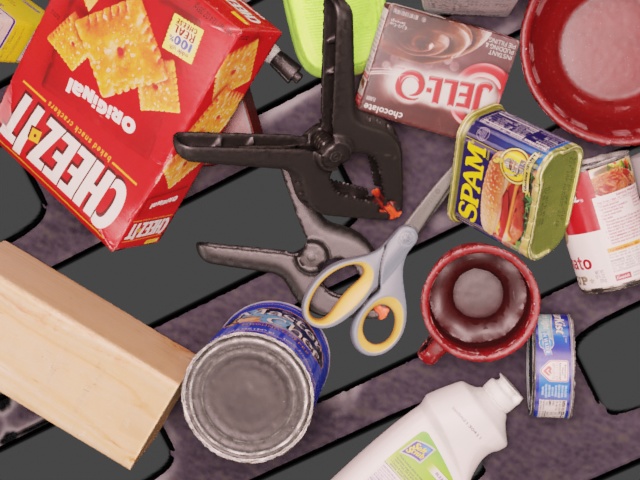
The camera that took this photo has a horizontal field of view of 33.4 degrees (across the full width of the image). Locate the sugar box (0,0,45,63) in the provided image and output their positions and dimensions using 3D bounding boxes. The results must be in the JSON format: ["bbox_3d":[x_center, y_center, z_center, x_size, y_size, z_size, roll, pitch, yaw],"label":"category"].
[{"bbox_3d":[-0.275,-0.182,0.842,0.093,0.176,0.048,35,99,1],"label":"sugar box"}]

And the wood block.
[{"bbox_3d":[-0.219,0.095,0.913,0.206,0.090,0.090,31,99,1],"label":"wood block"}]

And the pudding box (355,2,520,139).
[{"bbox_3d":[0.094,-0.135,0.864,0.113,0.039,0.090,15,106,-7],"label":"pudding box"}]

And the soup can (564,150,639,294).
[{"bbox_3d":[0.230,-0.015,0.865,0.068,0.068,0.102,-17,95,7],"label":"soup can"}]

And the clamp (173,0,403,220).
[{"bbox_3d":[-0.005,-0.071,0.833,0.164,0.036,0.209,-35,135,4],"label":"clamp"}]

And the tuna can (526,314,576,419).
[{"bbox_3d":[0.188,0.103,0.874,0.034,0.086,0.086,1,97,7],"label":"tuna can"}]

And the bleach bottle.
[{"bbox_3d":[0.076,0.214,0.911,0.251,0.068,0.102,-43,91,7],"label":"bleach bottle"}]

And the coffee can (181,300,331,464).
[{"bbox_3d":[-0.048,0.111,0.871,0.103,0.140,0.103,1,96,6],"label":"coffee can"}]

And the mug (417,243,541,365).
[{"bbox_3d":[0.122,0.055,0.877,0.093,0.081,0.117,37,98,1],"label":"mug"}]

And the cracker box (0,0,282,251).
[{"bbox_3d":[-0.154,-0.124,0.847,0.164,0.072,0.214,42,114,17],"label":"cracker box"}]

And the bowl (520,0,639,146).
[{"bbox_3d":[0.239,-0.156,0.854,0.162,0.055,0.162,1,97,6],"label":"bowl"}]

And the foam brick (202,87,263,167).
[{"bbox_3d":[-0.081,-0.104,0.895,0.051,0.053,0.078,-16,94,7],"label":"foam brick"}]

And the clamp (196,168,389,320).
[{"bbox_3d":[-0.006,0.001,0.906,0.171,0.039,0.120,29,103,-4],"label":"clamp"}]

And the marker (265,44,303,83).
[{"bbox_3d":[-0.062,-0.176,0.901,0.121,0.020,0.020,42,99,0],"label":"marker"}]

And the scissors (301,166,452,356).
[{"bbox_3d":[0.077,0.018,0.887,0.202,0.016,0.096,-37,98,-1],"label":"scissors"}]

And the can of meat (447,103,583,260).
[{"bbox_3d":[0.153,-0.045,0.843,0.084,0.057,0.102,33,133,38],"label":"can of meat"}]
